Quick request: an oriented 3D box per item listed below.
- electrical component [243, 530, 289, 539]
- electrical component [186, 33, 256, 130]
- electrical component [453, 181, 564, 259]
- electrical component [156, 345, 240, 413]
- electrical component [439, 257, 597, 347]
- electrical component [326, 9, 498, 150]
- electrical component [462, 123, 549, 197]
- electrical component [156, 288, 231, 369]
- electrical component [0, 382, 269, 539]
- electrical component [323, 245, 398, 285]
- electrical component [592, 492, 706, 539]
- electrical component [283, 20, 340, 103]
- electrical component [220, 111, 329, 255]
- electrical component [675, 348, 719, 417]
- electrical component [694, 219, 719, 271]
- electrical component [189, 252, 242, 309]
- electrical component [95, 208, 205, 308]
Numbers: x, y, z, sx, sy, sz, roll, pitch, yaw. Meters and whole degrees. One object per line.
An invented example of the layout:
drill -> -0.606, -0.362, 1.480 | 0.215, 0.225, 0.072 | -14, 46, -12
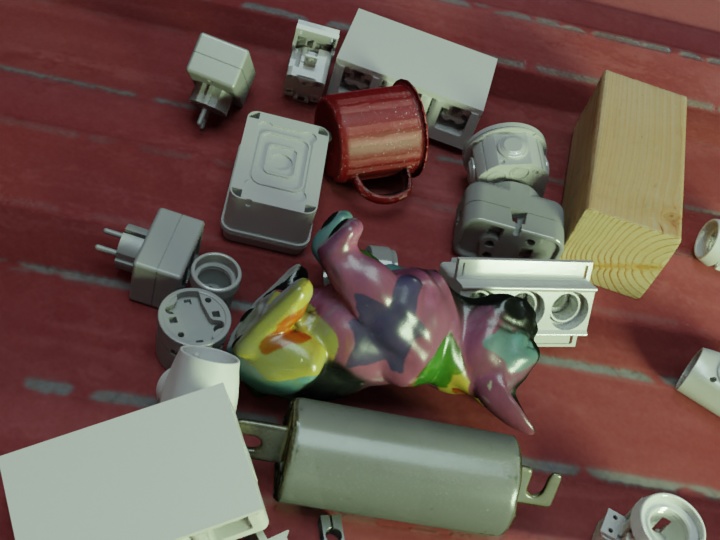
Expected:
electrical component -> -0.067, 0.212, 0.714 | 0.064, 0.042, 0.081 | -18, 58, -28
electrical component -> -0.135, -0.167, 0.996 | 0.047, 0.083, 0.075 | 21, 86, 0
electrical component -> 0.137, -0.041, 0.984 | 0.095, 0.053, 0.059 | 15, 48, -5
electrical component -> -0.124, 0.092, 0.782 | 0.043, 0.077, 0.079 | 10, 8, -31
electrical component -> 0.130, 0.023, 0.917 | 0.121, 0.078, 0.063 | 1, 22, -17
electrical component -> 0.051, -0.188, 1.074 | 0.150, 0.061, 0.089 | 20, 48, -1
electrical component -> 0.139, -0.097, 1.015 | 0.080, 0.080, 0.051 | 5, 54, -14
electrical component -> -0.130, 0.050, 0.827 | 0.055, 0.047, 0.055 | 9, 49, -10
electrical component -> -0.144, 0.145, 0.700 | 0.150, 0.061, 0.089 | -18, 67, -7
electrical component -> 0.000, 0.000, 0.912 | 0.055, 0.045, 0.045 | 6, 50, -13
electrical component -> 0.222, 0.203, 0.804 | 0.078, 0.057, 0.058 | 29, 49, 7
electrical component -> -0.049, -0.201, 1.050 | 0.042, 0.081, 0.063 | 15, 71, -5
electrical component -> -0.074, -0.076, 0.944 | 0.078, 0.057, 0.113 | 13, 49, -7
electrical component -> 0.326, 0.095, 0.936 | 0.077, 0.044, 0.079 | 33, 49, 10
electrical component -> 0.360, -0.021, 1.045 | 0.055, 0.048, 0.066 | 21, 48, -10
electrical component -> -0.118, 0.015, 0.861 | 0.040, 0.046, 0.040 | 9, 49, -10
electrical component -> -0.173, -0.014, 0.867 | 0.077, 0.047, 0.065 | 18, 48, -3
